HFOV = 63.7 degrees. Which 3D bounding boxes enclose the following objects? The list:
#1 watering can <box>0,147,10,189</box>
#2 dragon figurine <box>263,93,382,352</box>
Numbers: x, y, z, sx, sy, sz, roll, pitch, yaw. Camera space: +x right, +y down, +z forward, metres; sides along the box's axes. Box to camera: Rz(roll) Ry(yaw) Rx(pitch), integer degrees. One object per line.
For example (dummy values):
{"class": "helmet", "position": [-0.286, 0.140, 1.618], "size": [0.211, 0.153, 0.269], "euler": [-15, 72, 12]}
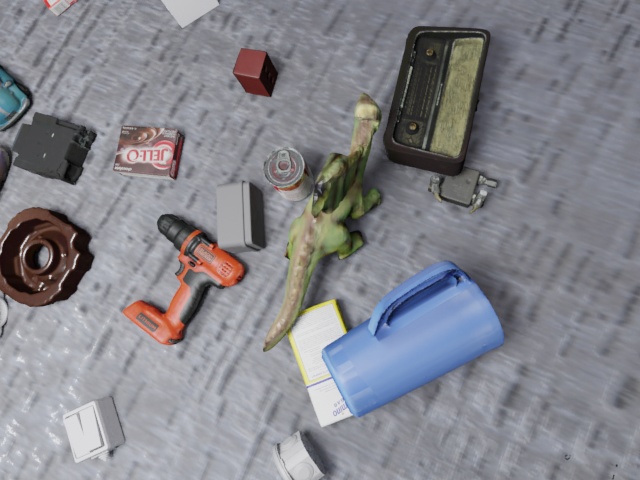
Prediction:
{"class": "watering can", "position": [-0.733, -0.092, 0.965], "size": [0.225, 0.102, 0.353], "euler": [13, 72, 11]}
{"class": "dragon figurine", "position": [0.002, -0.038, 0.760], "size": [0.122, 0.238, 0.416], "euler": [20, 70, 12]}
